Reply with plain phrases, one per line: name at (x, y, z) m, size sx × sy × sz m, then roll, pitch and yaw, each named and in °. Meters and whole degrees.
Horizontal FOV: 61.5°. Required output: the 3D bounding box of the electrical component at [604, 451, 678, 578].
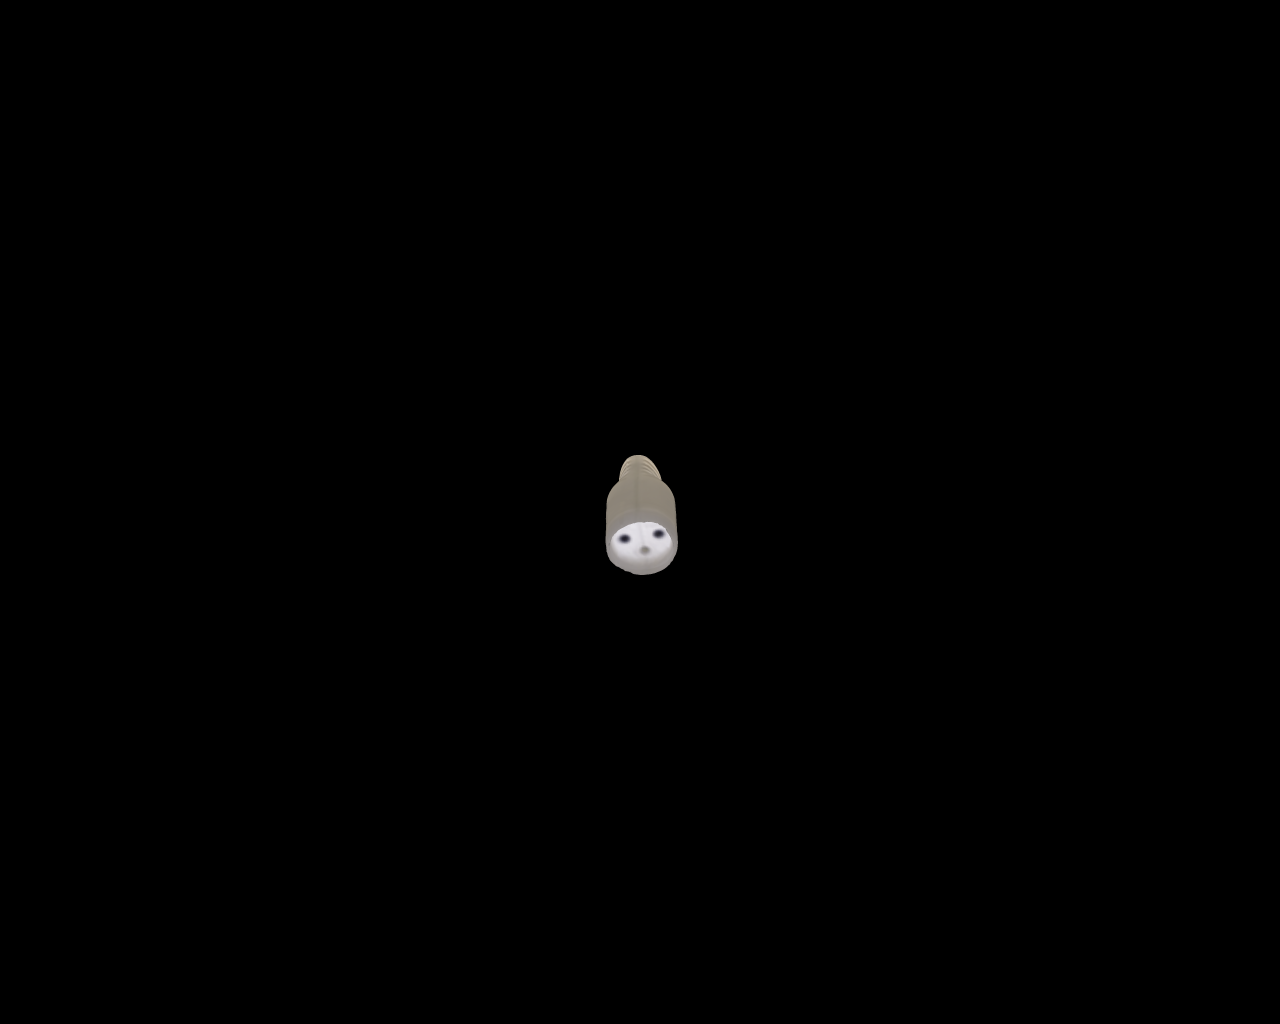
electrical component at (0.001, -0.003, 0.650) m, size 0.043 × 0.043 × 0.081 m, roll 0°, pitch 38°, yaw 0°
